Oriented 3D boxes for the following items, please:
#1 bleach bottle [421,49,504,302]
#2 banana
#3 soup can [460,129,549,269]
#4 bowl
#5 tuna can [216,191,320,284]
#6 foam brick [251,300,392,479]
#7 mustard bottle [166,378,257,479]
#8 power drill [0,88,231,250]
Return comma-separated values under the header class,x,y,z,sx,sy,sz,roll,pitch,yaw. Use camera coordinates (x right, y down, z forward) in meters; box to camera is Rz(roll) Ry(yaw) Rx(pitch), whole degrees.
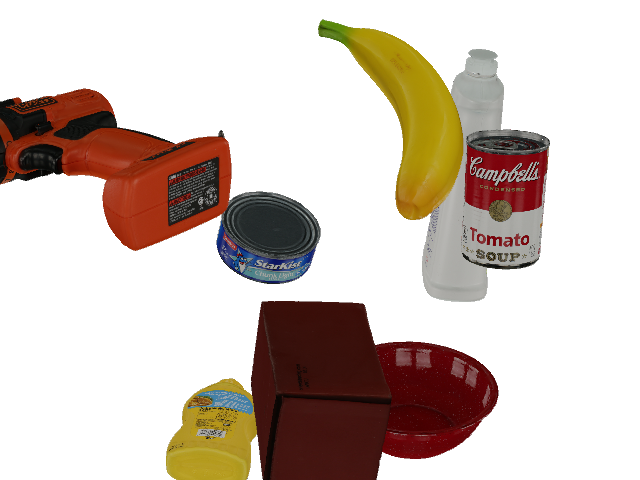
class,x,y,z,sx,sy,sz,roll,pitch,yaw
bleach bottle,0.150,-0.068,1.089,0.068,0.251,0.102,3,30,-1
banana,0.054,-0.081,0.682,0.069,0.037,0.198,-10,44,-11
soup can,0.152,-0.035,0.887,0.068,0.102,0.068,0,20,0
bowl,0.088,0.160,1.024,0.162,0.055,0.162,-1,26,0
tuna can,-0.045,-0.002,0.912,0.086,0.034,0.086,10,39,-9
foam brick,-0.002,0.069,0.493,0.053,0.051,0.078,3,28,-9
mustard bottle,-0.123,0.223,1.297,0.096,0.058,0.191,3,23,4
power drill,-0.169,-0.051,0.717,0.188,0.057,0.184,20,32,32
